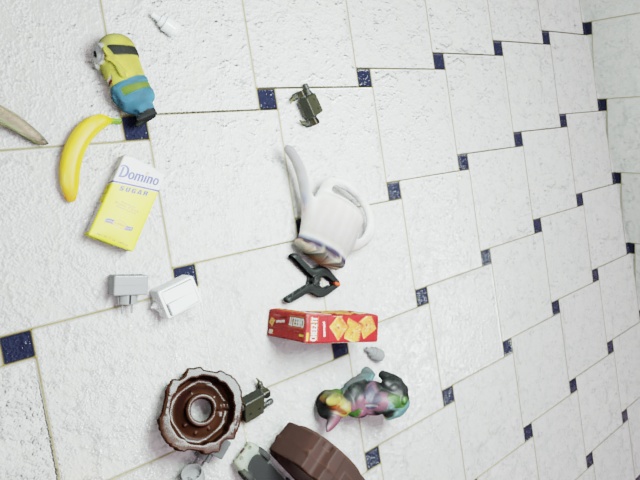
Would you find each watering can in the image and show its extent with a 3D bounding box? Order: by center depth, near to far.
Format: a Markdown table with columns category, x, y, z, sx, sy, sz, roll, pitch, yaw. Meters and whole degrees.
| category | x | y | z | sx | sy | sz | roll | pitch | yaw |
| --- | --- | --- | --- | --- | --- | --- | --- | --- | --- |
| watering can | 0.004 | -0.064 | 1.277 | 0.344 | 0.104 | 0.227 | 34 | 70 | -31 |

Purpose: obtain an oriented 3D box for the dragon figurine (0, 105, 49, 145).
| category | x | y | z | sx | sy | sz | roll | pitch | yaw |
| --- | --- | --- | --- | --- | --- | --- | --- | --- | --- |
| dragon figurine | -0.603 | -0.265 | 0.771 | 0.407 | 0.241 | 0.124 | 21 | 72 | -31 |
